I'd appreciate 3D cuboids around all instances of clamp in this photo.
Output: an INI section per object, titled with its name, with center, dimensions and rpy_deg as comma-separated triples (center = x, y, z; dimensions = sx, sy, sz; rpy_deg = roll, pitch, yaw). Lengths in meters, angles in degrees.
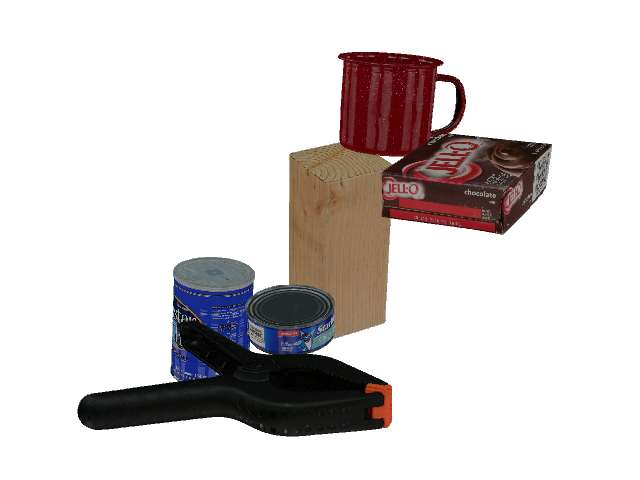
[clamp]
center = -0.048, 0.102, 0.778
dimensions = 0.210, 0.036, 0.164
rpy_deg = 3, 19, 13

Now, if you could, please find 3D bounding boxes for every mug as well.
[mug]
center = 0.071, -0.121, 0.949
dimensions = 0.117, 0.081, 0.093
rpy_deg = 1, 16, -8

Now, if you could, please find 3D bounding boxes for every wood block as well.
[wood block]
center = 0.021, 0.000, 1.241
dimensions = 0.090, 0.206, 0.090
rpy_deg = -14, 32, -26

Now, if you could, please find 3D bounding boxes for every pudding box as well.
[pudding box]
center = 0.105, -0.043, 0.756
dimensions = 0.090, 0.039, 0.113
rpy_deg = 10, 22, 25

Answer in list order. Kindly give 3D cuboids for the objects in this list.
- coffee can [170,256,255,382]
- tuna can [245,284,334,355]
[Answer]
[coffee can]
center = -0.138, 0.104, 1.360
dimensions = 0.103, 0.140, 0.103
rpy_deg = 4, 19, -2
[tuna can]
center = -0.029, 0.076, 1.023
dimensions = 0.086, 0.034, 0.086
rpy_deg = -2, 25, 1
